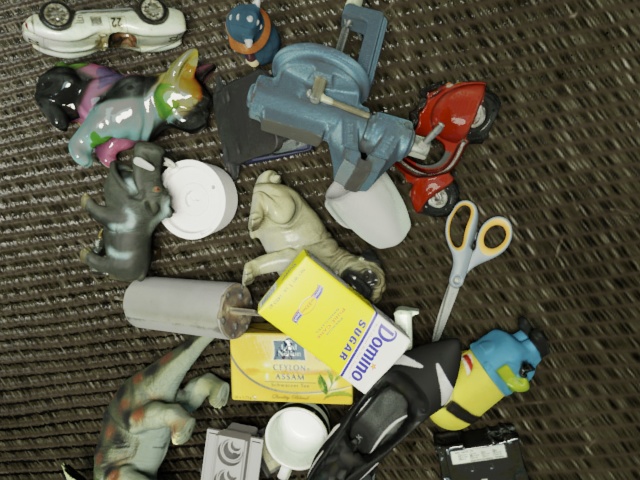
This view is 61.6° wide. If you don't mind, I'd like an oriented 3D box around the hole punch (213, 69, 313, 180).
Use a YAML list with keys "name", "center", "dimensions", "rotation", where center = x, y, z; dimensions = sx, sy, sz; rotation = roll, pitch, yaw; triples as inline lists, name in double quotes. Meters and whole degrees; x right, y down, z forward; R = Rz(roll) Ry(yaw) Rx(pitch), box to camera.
- name: "hole punch"
  center: [-0.078, -0.163, 0.733]
  dimensions: [0.116, 0.092, 0.142]
  rotation: [-8, 97, 38]

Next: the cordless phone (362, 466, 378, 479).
- name: "cordless phone"
  center: [-0.019, 0.361, 0.758]
  dimensions: [0.184, 0.088, 0.146]
  rotation: [10, 96, 16]

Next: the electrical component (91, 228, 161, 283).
- name: "electrical component"
  center: [-0.290, 0.025, 0.793]
  dimensions: [0.102, 0.045, 0.078]
  rotation: [13, 95, 8]

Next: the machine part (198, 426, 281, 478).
- name: "machine part"
  center: [-0.113, 0.325, 0.791]
  dimensions: [0.139, 0.039, 0.084]
  rotation: [-29, 97, 8]

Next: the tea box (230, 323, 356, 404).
- name: "tea box"
  center: [-0.035, 0.170, 0.750]
  dimensions: [0.170, 0.068, 0.098]
  rotation: [-2, 94, 10]

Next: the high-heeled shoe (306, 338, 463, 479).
- name: "high-heeled shoe"
  center: [0.071, 0.215, 0.648]
  dimensions: [0.086, 0.145, 0.248]
  rotation: [42, 118, 24]

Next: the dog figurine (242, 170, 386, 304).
- name: "dog figurine"
  center: [-0.002, -0.001, 0.727]
  dimensions: [0.191, 0.121, 0.172]
  rotation: [5, 99, -5]

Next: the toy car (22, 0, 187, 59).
- name: "toy car"
  center: [-0.277, -0.274, 0.704]
  dimensions: [0.202, 0.073, 0.056]
  rotation: [-14, 92, -22]

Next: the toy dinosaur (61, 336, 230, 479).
- name: "toy dinosaur"
  center: [-0.257, 0.274, 0.767]
  dimensions: [0.192, 0.131, 0.404]
  rotation: [16, 75, 19]

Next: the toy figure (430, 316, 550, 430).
- name: "toy figure"
  center: [0.215, 0.179, 0.704]
  dimensions: [0.180, 0.082, 0.089]
  rotation: [-34, 88, 8]

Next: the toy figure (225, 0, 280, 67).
- name: "toy figure"
  center: [-0.086, -0.260, 0.682]
  dimensions: [0.058, 0.154, 0.064]
  rotation: [-12, 94, 7]

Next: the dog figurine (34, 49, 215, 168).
- name: "dog figurine"
  center: [-0.255, -0.204, 0.743]
  dimensions: [0.219, 0.108, 0.191]
  rotation: [-34, 85, 6]

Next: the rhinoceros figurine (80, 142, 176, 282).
- name: "rhinoceros figurine"
  center: [-0.250, -0.037, 0.712]
  dimensions: [0.112, 0.073, 0.190]
  rotation: [17, 101, 16]

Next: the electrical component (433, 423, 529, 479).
- name: "electrical component"
  center: [0.221, 0.324, 0.725]
  dimensions: [0.115, 0.058, 0.134]
  rotation: [-11, 93, 12]

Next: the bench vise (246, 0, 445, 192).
- name: "bench vise"
  center: [0.038, -0.187, 0.638]
  dimensions: [0.224, 0.128, 0.240]
  rotation: [13, 72, 6]

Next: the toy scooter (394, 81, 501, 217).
- name: "toy scooter"
  center: [0.140, -0.130, 0.697]
  dimensions: [0.135, 0.075, 0.183]
  rotation: [25, 103, 8]

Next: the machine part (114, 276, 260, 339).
- name: "machine part"
  center: [-0.183, 0.091, 0.741]
  dimensions: [0.243, 0.079, 0.079]
  rotation: [0, 95, 27]

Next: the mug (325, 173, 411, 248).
- name: "mug"
  center: [0.062, -0.037, 0.712]
  dimensions: [0.110, 0.081, 0.107]
  rotation: [-22, 116, 43]
